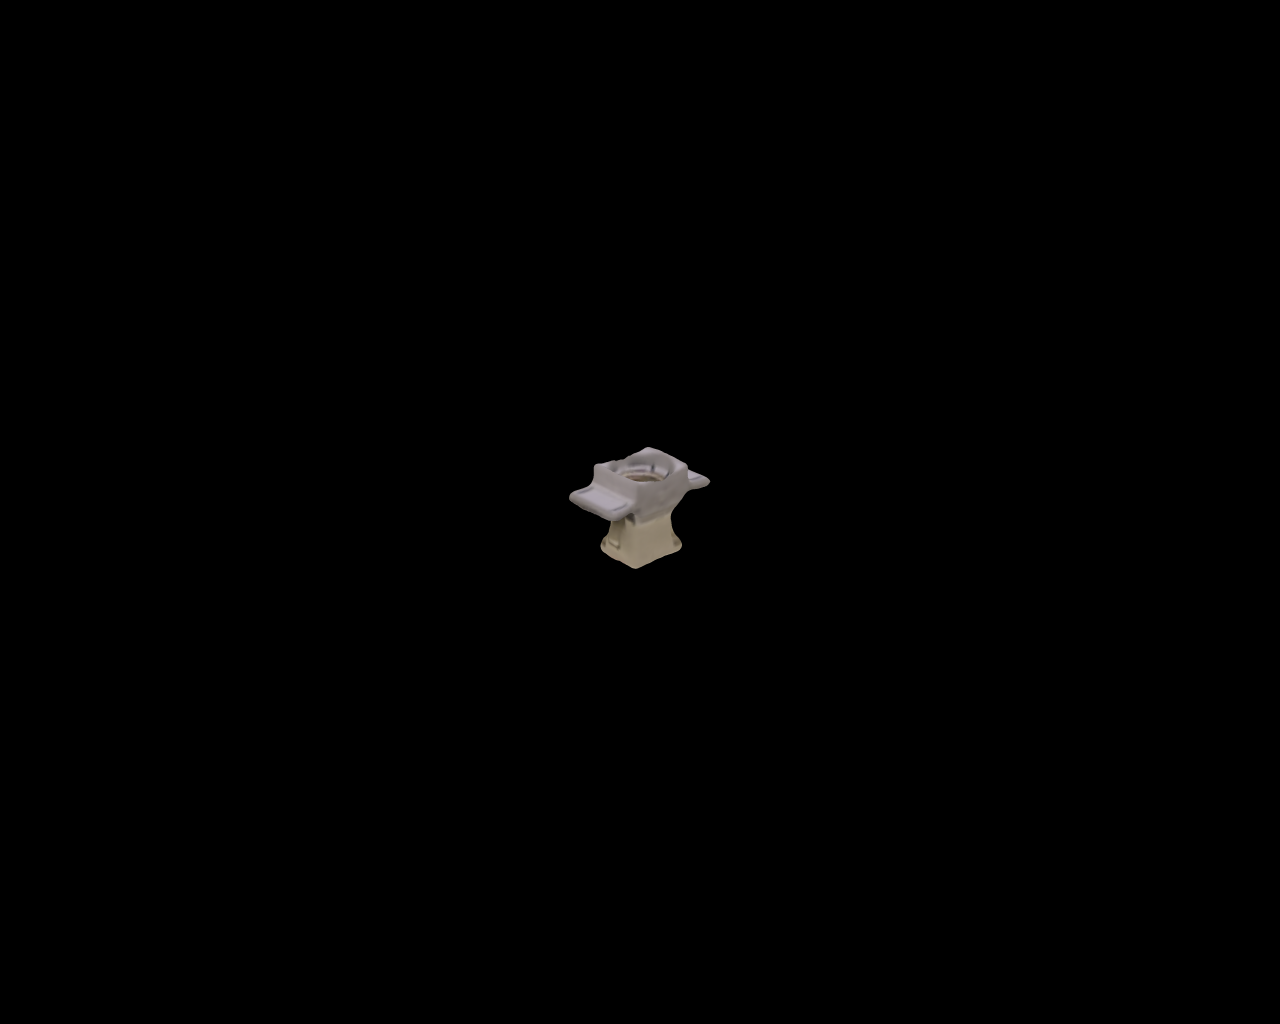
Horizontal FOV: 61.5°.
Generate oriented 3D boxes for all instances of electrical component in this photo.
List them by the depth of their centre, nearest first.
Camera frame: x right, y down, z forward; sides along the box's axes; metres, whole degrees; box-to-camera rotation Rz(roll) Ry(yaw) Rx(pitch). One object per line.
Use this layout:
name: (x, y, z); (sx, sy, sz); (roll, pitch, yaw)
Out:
electrical component: (0.001, -0.003, 0.650); (0.081, 0.063, 0.042); (-20, 32, -36)
